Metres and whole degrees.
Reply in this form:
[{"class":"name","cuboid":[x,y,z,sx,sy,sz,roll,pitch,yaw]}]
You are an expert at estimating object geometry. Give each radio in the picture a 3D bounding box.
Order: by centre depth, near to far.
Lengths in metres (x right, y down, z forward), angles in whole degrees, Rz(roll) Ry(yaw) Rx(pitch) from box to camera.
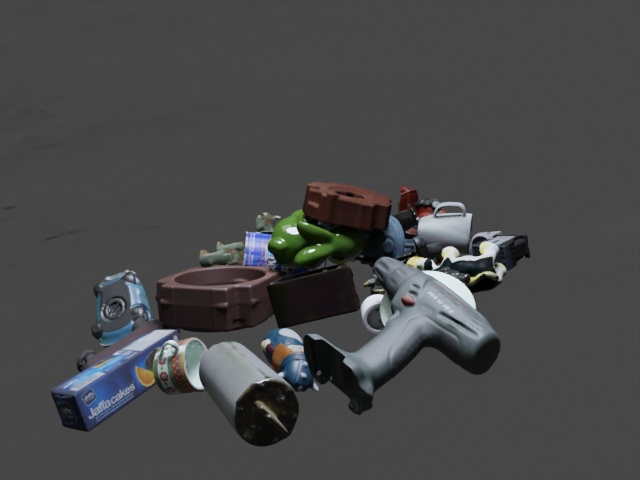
[{"class":"radio","cuboid":[-0.007,0.087,0.899,0.131,0.073,0.229,-14,0,1]}]

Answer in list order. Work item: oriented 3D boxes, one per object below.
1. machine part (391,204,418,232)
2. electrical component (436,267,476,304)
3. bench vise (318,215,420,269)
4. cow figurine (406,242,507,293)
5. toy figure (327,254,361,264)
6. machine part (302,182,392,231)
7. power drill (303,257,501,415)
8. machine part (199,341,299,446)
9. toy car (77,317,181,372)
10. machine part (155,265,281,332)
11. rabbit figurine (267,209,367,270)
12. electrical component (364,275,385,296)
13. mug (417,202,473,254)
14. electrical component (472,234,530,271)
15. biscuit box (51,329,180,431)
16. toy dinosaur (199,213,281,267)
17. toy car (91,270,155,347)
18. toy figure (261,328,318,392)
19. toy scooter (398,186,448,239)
[{"class":"machine part","cuboid":[0.166,-0.023,1.235,0.139,0.084,0.039,-34,14,17]},{"class":"electrical component","cuboid":[0.200,0.073,0.835,0.021,0.063,0.094,-20,12,-27]},{"class":"bench vise","cuboid":[0.119,0.009,1.140,0.240,0.128,0.224,3,-8,-32]},{"class":"cow figurine","cuboid":[0.217,0.058,0.895,0.167,0.068,0.098,-9,18,29]},{"class":"toy figure","cuboid":[0.070,0.003,1.308,0.089,0.082,0.180,-30,12,23]},{"class":"machine part","cuboid":[0.054,-0.068,1.022,0.179,0.056,0.179,11,15,-3]},{"class":"power drill","cuboid":[0.083,0.111,0.664,0.207,0.085,0.232,-20,33,-30]},{"class":"machine part","cuboid":[-0.091,0.179,0.648,0.079,0.079,0.243,-19,12,-24]},{"class":"toy car","cuboid":[-0.326,0.192,0.936,0.089,0.053,0.202,6,16,18]},{"class":"machine part","cuboid":[-0.186,0.106,1.009,0.201,0.087,0.201,1,7,18]},{"class":"rabbit figurine","cuboid":[-0.002,-0.003,1.010,0.170,0.121,0.159,-1,0,27]},{"class":"electrical component","cuboid":[0.121,0.086,0.920,0.078,0.045,0.102,-18,12,-11]},{"class":"mug","cuboid":[0.253,-0.024,1.092,0.107,0.109,0.081,2,36,18]},{"class":"electrical component","cuboid":[0.312,0.028,0.965,0.119,0.047,0.075,-19,11,-31]},{"class":"biscuit box","cuboid":[-0.295,0.204,0.810,0.059,0.062,0.202,-7,14,32]},{"class":"toy dinosaur","cuboid":[-0.172,0.057,1.277,0.192,0.131,0.405,-12,18,15]},{"class":"toy car","cuboid":[-0.394,0.148,1.090,0.109,0.162,0.102,-21,-33,-1]},{"class":"toy figure","cuboid":[-0.042,0.158,0.723,0.064,0.057,0.154,-7,7,-18]},{"class":"toy scooter","cuboid":[0.239,-0.063,1.277,0.075,0.135,0.184,-18,13,-28]}]
